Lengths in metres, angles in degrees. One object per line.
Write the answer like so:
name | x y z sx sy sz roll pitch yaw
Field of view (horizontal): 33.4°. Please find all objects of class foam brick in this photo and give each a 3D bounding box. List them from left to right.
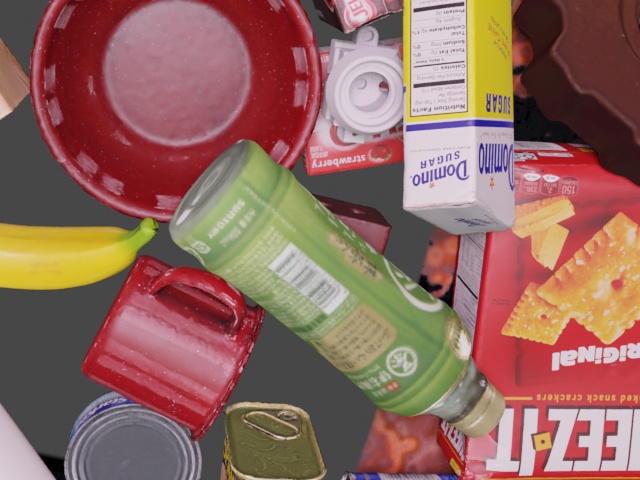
foam brick | -0.004 0.001 0.654 0.078 0.053 0.051 13 103 -12

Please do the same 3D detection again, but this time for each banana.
banana | -0.191 -0.002 0.616 0.197 0.037 0.070 4 135 -4

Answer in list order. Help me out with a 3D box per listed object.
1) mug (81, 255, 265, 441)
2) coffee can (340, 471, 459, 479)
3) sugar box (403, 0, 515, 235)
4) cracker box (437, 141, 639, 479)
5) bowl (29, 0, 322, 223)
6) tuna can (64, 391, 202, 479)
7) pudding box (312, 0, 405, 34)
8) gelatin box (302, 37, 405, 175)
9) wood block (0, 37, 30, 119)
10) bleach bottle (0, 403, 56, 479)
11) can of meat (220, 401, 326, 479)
mug | -0.085 0.055 0.631 0.081 0.093 0.117 28 139 -9
coffee can | 0.085 0.203 0.693 0.140 0.103 0.103 2 105 -7
sugar box | 0.077 -0.096 0.582 0.048 0.093 0.176 -6 81 22
cracker box | 0.170 0.048 0.680 0.164 0.072 0.214 2 106 -8
bowl | -0.082 -0.093 0.615 0.162 0.055 0.162 -2 106 -7
tuna can | -0.119 0.138 0.685 0.086 0.034 0.086 -2 106 -7
pudding box | 0.006 -0.163 0.577 0.039 0.113 0.090 -21 106 1
gelatin box | 0.030 -0.082 0.647 0.089 0.030 0.073 -8 106 -5
wood block | -0.252 -0.139 0.560 0.090 0.091 0.206 -31 108 2
bleach bottle | -0.210 0.163 0.660 0.103 0.068 0.250 -17 116 28
can of meat | -0.034 0.161 0.669 0.057 0.102 0.084 4 107 -10
